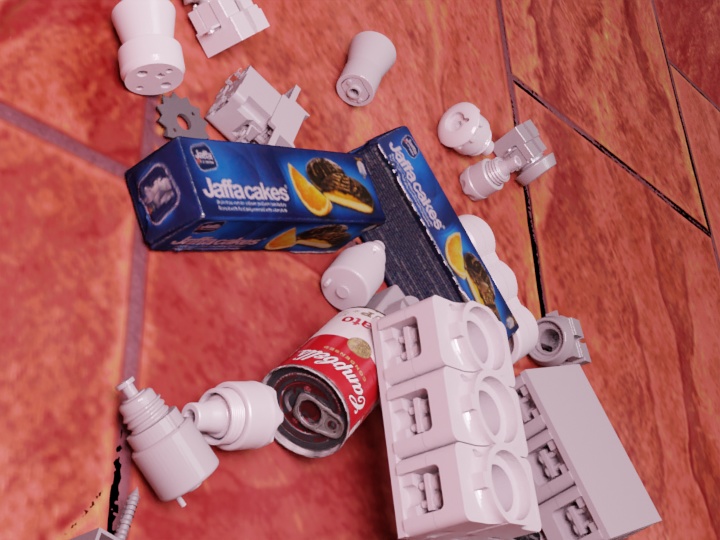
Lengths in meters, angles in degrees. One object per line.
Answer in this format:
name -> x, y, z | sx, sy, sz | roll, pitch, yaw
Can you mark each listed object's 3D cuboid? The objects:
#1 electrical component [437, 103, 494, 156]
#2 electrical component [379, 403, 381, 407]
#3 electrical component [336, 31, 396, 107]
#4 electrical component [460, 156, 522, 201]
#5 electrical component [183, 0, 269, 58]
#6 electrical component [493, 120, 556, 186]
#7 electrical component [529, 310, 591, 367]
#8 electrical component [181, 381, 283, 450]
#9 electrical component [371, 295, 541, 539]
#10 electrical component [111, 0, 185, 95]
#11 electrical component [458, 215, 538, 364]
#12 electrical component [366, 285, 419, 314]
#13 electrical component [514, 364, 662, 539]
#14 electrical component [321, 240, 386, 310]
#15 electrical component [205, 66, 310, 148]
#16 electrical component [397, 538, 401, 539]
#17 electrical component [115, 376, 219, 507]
electrical component -> 0.110, -0.133, 1.064 | 0.062, 0.048, 0.048 | 29, 46, -47
electrical component -> 0.049, 0.102, 0.830 | 0.064, 0.042, 0.081 | -16, 79, -51
electrical component -> 0.003, -0.177, 0.958 | 0.044, 0.044, 0.065 | 44, 43, -24
electrical component -> 0.129, -0.093, 1.044 | 0.035, 0.061, 0.035 | 30, 46, -38
electrical component -> -0.107, -0.201, 0.830 | 0.055, 0.048, 0.066 | 62, 34, -13
electrical component -> 0.175, -0.123, 1.138 | 0.055, 0.048, 0.066 | 55, 35, 2
electrical component -> 0.188, 0.070, 1.025 | 0.055, 0.048, 0.066 | 18, 53, -55
electrical component -> -0.082, 0.090, 0.667 | 0.062, 0.043, 0.043 | 7, 62, -49
electrical component -> 0.067, 0.101, 0.718 | 0.089, 0.062, 0.150 | 22, 52, -47
electrical component -> -0.147, -0.156, 0.747 | 0.045, 0.045, 0.055 | 11, 59, -48
electrical component -> 0.117, 0.015, 0.964 | 0.074, 0.052, 0.138 | -22, 85, -55
electrical component -> 0.029, 0.044, 0.810 | 0.047, 0.077, 0.065 | 55, 35, -11
electrical component -> 0.175, 0.162, 0.909 | 0.089, 0.062, 0.150 | 1, 57, -48
electrical component -> 0.000, 0.000, 0.835 | 0.040, 0.040, 0.078 | 54, 36, -12
electrical component -> -0.079, -0.114, 0.809 | 0.064, 0.042, 0.081 | 41, 38, -21
electrical component -> 0.085, 0.273, 0.743 | 0.186, 0.060, 0.105 | 51, 36, -15
electrical component -> -0.115, 0.097, 0.622 | 0.078, 0.040, 0.040 | 58, 35, -7
